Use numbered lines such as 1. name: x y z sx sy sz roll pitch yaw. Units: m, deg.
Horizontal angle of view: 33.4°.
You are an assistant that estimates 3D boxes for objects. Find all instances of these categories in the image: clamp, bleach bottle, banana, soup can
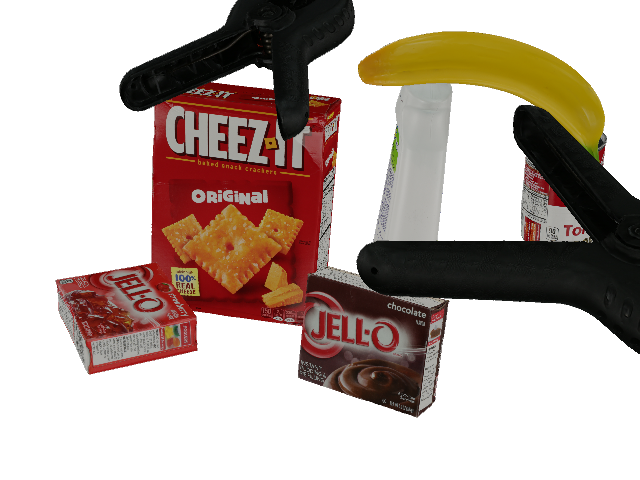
1. clamp: 0.133 0.013 0.487 0.210 0.036 0.164 31 49 31
2. bleach bottle: 0.100 -0.071 1.114 0.068 0.251 0.102 3 29 -6
3. banana: 0.127 -0.112 0.765 0.197 0.069 0.037 21 -2 -8
4. soup can: 0.214 -0.046 0.949 0.068 0.102 0.068 -2 30 1
5. clamp: -0.024 -0.116 0.635 0.120 0.039 0.171 25 54 27

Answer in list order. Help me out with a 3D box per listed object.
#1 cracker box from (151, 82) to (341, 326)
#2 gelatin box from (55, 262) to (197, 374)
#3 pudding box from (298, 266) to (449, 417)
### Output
1. cracker box: -0.073 -0.033 1.008 0.164 0.214 0.072 8 22 10
2. gelatin box: -0.130 0.048 0.708 0.073 0.030 0.089 -10 28 -22
3. pudding box: 0.040 0.077 0.840 0.114 0.090 0.039 14 19 26
